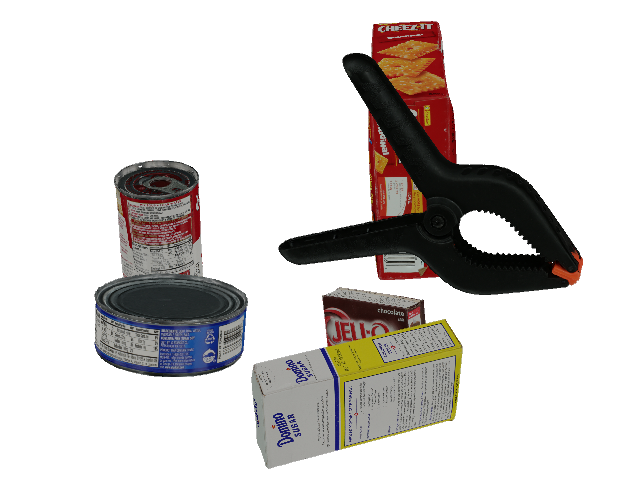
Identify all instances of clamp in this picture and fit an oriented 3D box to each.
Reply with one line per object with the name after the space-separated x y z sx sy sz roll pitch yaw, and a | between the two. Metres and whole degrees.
0.082 -0.029 0.730 0.210 0.165 0.036 18 28 11 | clamp

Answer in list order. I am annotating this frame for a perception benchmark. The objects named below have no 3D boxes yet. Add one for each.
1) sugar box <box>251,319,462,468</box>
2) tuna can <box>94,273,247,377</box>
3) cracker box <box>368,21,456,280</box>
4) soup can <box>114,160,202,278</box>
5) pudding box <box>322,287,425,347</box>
0.031 0.130 0.914 0.176 0.093 0.048 -10 38 -12 | sugar box
-0.085 0.047 0.605 0.086 0.034 0.086 4 15 -1 | tuna can
0.082 -0.087 0.950 0.072 0.164 0.213 -2 27 6 | cracker box
-0.132 -0.006 0.879 0.068 0.102 0.068 0 28 0 | soup can
0.058 0.102 1.131 0.114 0.090 0.039 5 20 36 | pudding box
